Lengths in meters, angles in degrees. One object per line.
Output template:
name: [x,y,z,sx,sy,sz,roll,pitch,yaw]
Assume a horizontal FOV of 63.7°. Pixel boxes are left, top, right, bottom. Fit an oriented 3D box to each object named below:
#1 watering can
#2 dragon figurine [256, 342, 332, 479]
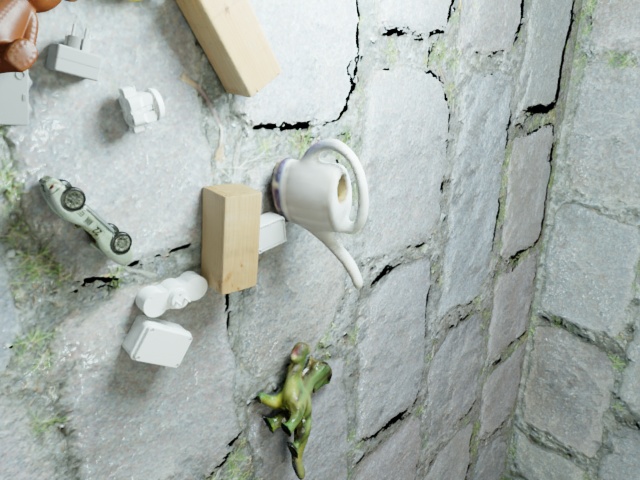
watering can: [0.003,-0.057,1.141,0.225,0.341,0.106,11,28,28]
dragon figurine: [-0.034,0.436,1.386,0.123,0.401,0.247,16,43,37]
